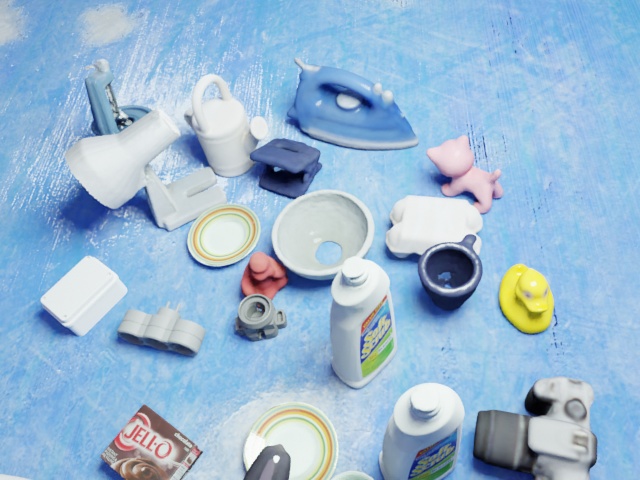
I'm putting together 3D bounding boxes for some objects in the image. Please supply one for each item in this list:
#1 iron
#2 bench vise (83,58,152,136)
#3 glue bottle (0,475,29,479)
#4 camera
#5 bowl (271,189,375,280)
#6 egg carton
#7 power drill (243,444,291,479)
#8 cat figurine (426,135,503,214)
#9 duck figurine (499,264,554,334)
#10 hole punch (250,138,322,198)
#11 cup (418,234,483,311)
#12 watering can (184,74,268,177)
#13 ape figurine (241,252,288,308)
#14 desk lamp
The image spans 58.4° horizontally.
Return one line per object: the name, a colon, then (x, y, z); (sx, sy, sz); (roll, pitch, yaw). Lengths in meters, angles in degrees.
iron: (0.062, -0.259, 1.063); (0.257, 0.142, 0.119); (19, 62, 21)
bench vise: (-0.377, -0.204, 1.053); (0.121, 0.220, 0.207); (-1, 56, 9)
glue bottle: (-0.416, 0.324, 0.733); (0.078, 0.173, 0.037); (-11, 55, 2)
camera: (0.267, 0.238, 0.719); (0.136, 0.101, 0.143); (8, 58, 15)
bowl: (0.009, 0.003, 0.937); (0.167, 0.075, 0.167); (-4, 56, 7)
egg carton: (0.184, -0.016, 0.923); (0.150, 0.069, 0.107); (5, 57, 13)
power drill: (-0.076, 0.358, 0.631); (0.075, 0.209, 0.230); (15, 60, 19)
cat figurine: (0.243, -0.120, 0.954); (0.127, 0.118, 0.067); (30, 66, 26)
duck figurine: (0.304, 0.073, 0.833); (0.077, 0.086, 0.104); (-10, 55, 3)
hole punch: (-0.061, -0.146, 1.039); (0.108, 0.091, 0.101); (18, 61, 21)
cup: (0.199, 0.053, 0.859); (0.091, 0.095, 0.118); (26, 64, 24)
watering can: (-0.174, -0.213, 1.041); (0.172, 0.194, 0.101); (0, 56, 10)
ape figurine: (-0.092, 0.053, 0.910); (0.077, 0.092, 0.076); (-11, 55, 3)
desk lamp: (-0.294, -0.117, 0.984); (0.203, 0.214, 0.117); (-27, 56, -9)
